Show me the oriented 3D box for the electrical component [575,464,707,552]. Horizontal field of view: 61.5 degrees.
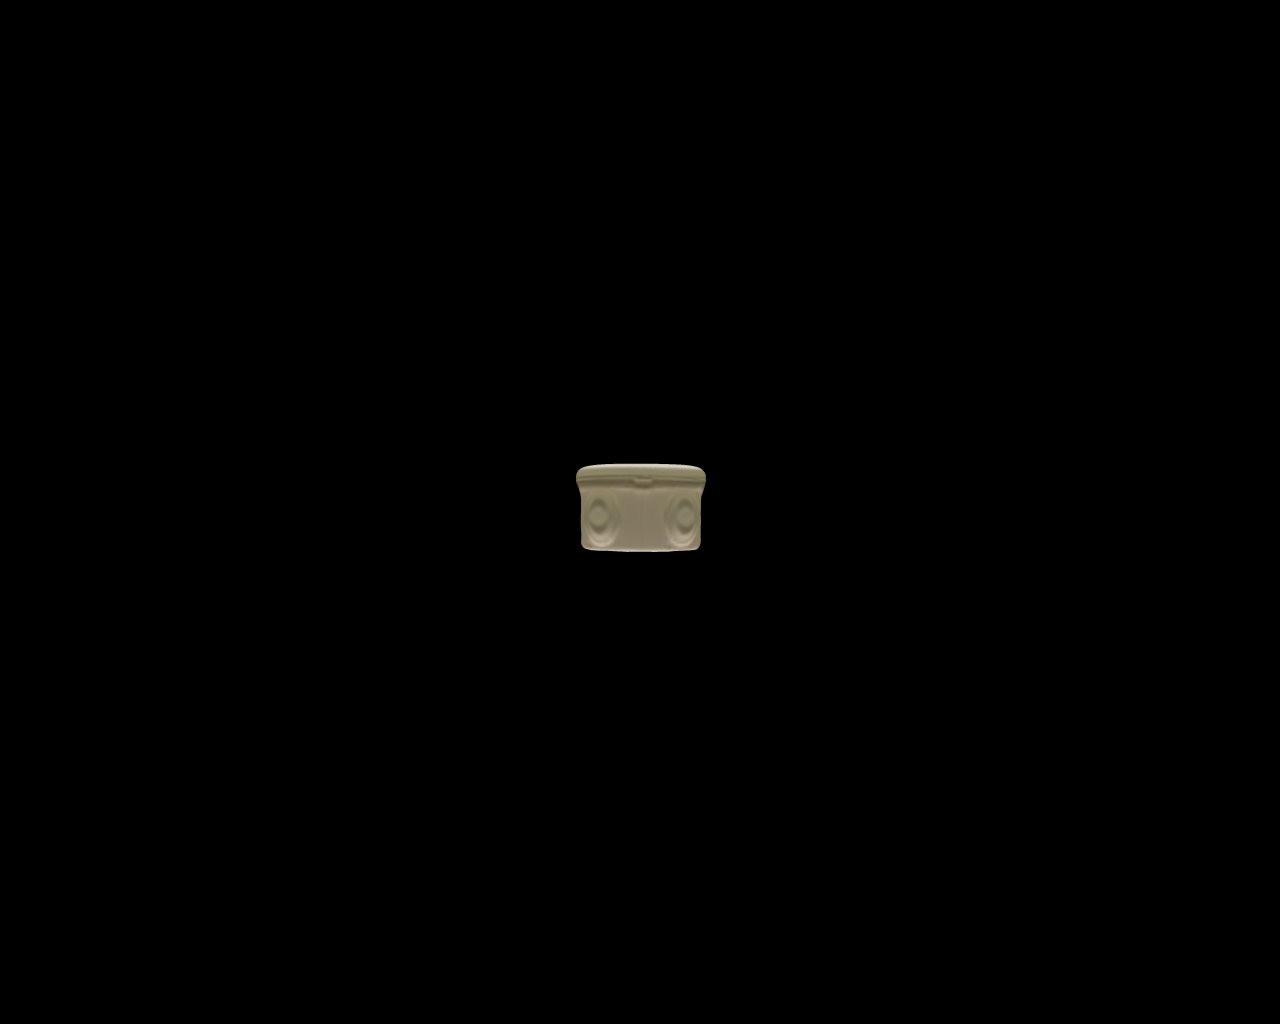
[{"bbox_3d":[0.001,-0.003,0.650,0.080,0.051,0.080,0,0,0],"label":"electrical component"}]
